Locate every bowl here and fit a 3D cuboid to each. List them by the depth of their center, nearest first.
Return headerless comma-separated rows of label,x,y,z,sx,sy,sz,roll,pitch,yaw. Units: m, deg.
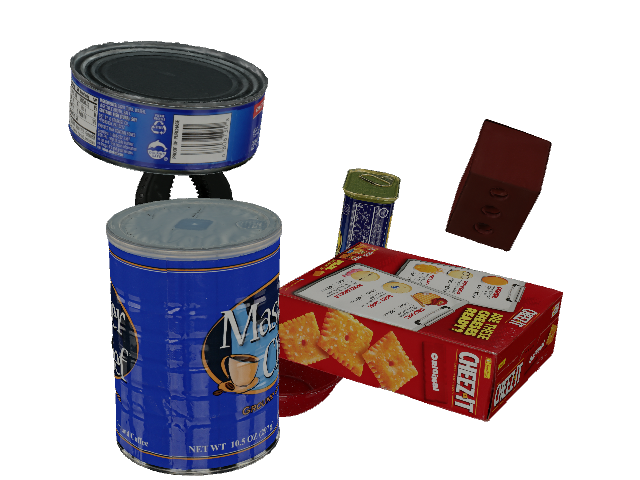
bowl,-0.048,0.160,1.261,0.162,0.055,0.162,3,25,-1

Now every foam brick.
foam brick,0.130,-0.039,0.784,0.053,0.051,0.078,19,-34,4

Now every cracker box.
cracker box,0.085,0.075,0.955,0.214,0.072,0.163,14,23,28

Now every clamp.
clamp,-0.112,0.000,0.976,0.164,0.210,0.036,1,0,-34

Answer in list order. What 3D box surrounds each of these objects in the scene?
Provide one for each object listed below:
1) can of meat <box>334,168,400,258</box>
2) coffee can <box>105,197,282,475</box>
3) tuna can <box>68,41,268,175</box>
can of meat,0.048,-0.021,1.123,0.057,0.084,0.102,10,19,3
coffee can,-0.075,0.055,0.647,0.103,0.140,0.103,1,18,0
tuna can,-0.067,-0.060,0.471,0.086,0.034,0.086,7,25,-4
